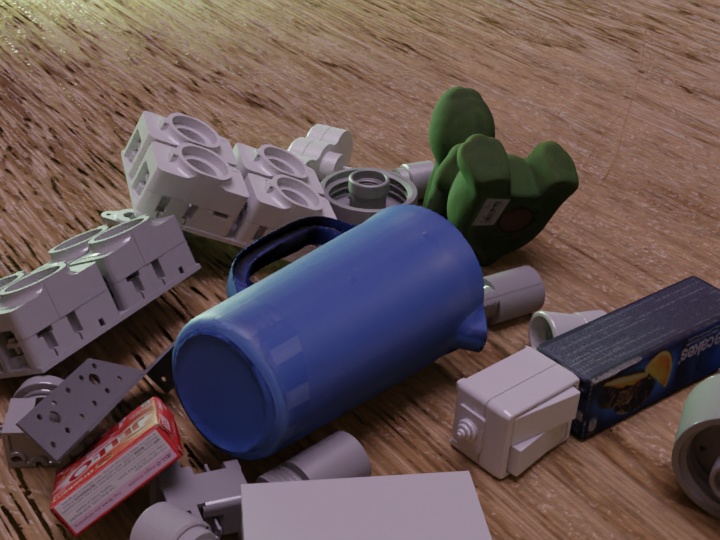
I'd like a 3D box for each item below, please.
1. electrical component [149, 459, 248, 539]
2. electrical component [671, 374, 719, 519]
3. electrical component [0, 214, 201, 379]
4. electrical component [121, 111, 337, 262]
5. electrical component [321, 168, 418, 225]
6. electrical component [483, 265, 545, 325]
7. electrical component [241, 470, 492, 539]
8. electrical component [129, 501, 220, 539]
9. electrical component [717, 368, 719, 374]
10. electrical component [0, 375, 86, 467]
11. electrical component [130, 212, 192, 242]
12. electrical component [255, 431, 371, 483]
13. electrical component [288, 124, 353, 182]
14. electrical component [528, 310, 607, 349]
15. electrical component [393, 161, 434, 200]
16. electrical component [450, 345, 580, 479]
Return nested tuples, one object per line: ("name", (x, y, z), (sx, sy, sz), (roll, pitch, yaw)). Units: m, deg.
("electrical component", (-0.105, 0.158, 0.722), (0.064, 0.042, 0.081), (-8, 34, -22))
("electrical component", (0.270, 0.131, 0.745), (0.108, 0.108, 0.060), (18, 40, 23))
("electrical component", (-0.236, 0.017, 0.883), (0.105, 0.060, 0.186), (-10, 19, 38))
("electrical component", (-0.120, -0.078, 1.011), (0.186, 0.060, 0.105), (16, 30, -31))
("electrical component", (0.008, -0.066, 1.086), (0.108, 0.060, 0.108), (2, 31, -1))
("electrical component", (0.120, 0.026, 0.961), (0.081, 0.043, 0.043), (-15, 35, -27))
("electrical component", (0.002, 0.182, 0.672), (0.150, 0.061, 0.089), (-2, 31, -8))
("electrical component", (-0.103, 0.169, 0.644), (0.078, 0.040, 0.040), (18, 33, 35))
("electrical component", (0.322, 0.082, 0.876), (0.048, 0.055, 0.066), (-2, 31, -9))
("electrical component", (-0.232, 0.111, 0.786), (0.066, 0.048, 0.055), (0, 39, -6))
("electrical component", (-0.187, -0.046, 1.025), (0.050, 0.055, 0.089), (25, 32, -4))
("electrical component", (-0.036, 0.148, 0.743), (0.081, 0.043, 0.043), (-25, 41, -38))
("electrical component", (-0.038, -0.111, 1.163), (0.074, 0.052, 0.138), (15, 33, 20))
("electrical component", (0.184, 0.054, 0.924), (0.065, 0.044, 0.044), (-5, 32, -22))
("electrical component", (0.050, -0.094, 1.155), (0.078, 0.040, 0.040), (-10, 34, -20))
("electrical component", (0.114, 0.110, 0.803), (0.096, 0.061, 0.061), (-22, 39, -35))
